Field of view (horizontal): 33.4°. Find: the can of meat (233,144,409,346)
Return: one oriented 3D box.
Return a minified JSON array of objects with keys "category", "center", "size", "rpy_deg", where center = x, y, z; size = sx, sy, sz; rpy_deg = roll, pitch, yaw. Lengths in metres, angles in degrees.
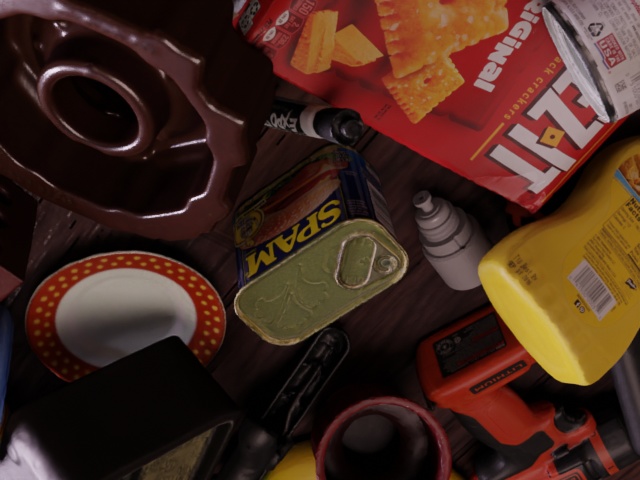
[{"category":"can of meat","center":[-0.004,0.001,0.643],"size":[0.102,0.084,0.057],"rpy_deg":[-33,126,17]}]

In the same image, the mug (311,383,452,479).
[{"category":"mug","center":[0.044,0.157,0.752],"size":[0.093,0.081,0.117],"rpy_deg":[-30,97,-4]}]

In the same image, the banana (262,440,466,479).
[{"category":"banana","center":[0.045,0.184,0.830],"size":[0.197,0.037,0.070],"rpy_deg":[11,143,-15]}]

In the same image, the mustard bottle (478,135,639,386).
[{"category":"mustard bottle","center":[0.190,-0.007,0.646],"size":[0.191,0.058,0.096],"rpy_deg":[-40,98,-16]}]

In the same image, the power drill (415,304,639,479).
[{"category":"power drill","center":[0.168,0.119,0.781],"size":[0.184,0.057,0.187],"rpy_deg":[-30,126,11]}]

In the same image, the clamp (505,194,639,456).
[{"category":"clamp","center":[0.209,0.027,0.707],"size":[0.210,0.036,0.164],"rpy_deg":[43,80,-20]}]

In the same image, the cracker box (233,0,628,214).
[{"category":"cracker box","center":[0.082,-0.126,0.563],"size":[0.213,0.072,0.164],"rpy_deg":[25,121,-26]}]

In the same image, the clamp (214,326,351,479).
[{"category":"clamp","center":[-0.042,0.143,0.741],"size":[0.039,0.120,0.172],"rpy_deg":[38,125,14]}]

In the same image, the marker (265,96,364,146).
[{"category":"marker","center":[-0.012,-0.066,0.571],"size":[0.020,0.121,0.020],"rpy_deg":[-6,104,-26]}]

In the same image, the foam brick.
[{"category":"foam brick","center":[-0.203,0.000,0.617],"size":[0.051,0.078,0.053],"rpy_deg":[-34,126,19]}]

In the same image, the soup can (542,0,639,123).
[{"category":"soup can","center":[0.166,-0.108,0.504],"size":[0.102,0.068,0.068],"rpy_deg":[-30,127,10]}]

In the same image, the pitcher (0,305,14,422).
[{"category":"pitcher","center":[-0.309,0.064,0.627],"size":[0.242,0.145,0.149],"rpy_deg":[9,137,-18]}]
